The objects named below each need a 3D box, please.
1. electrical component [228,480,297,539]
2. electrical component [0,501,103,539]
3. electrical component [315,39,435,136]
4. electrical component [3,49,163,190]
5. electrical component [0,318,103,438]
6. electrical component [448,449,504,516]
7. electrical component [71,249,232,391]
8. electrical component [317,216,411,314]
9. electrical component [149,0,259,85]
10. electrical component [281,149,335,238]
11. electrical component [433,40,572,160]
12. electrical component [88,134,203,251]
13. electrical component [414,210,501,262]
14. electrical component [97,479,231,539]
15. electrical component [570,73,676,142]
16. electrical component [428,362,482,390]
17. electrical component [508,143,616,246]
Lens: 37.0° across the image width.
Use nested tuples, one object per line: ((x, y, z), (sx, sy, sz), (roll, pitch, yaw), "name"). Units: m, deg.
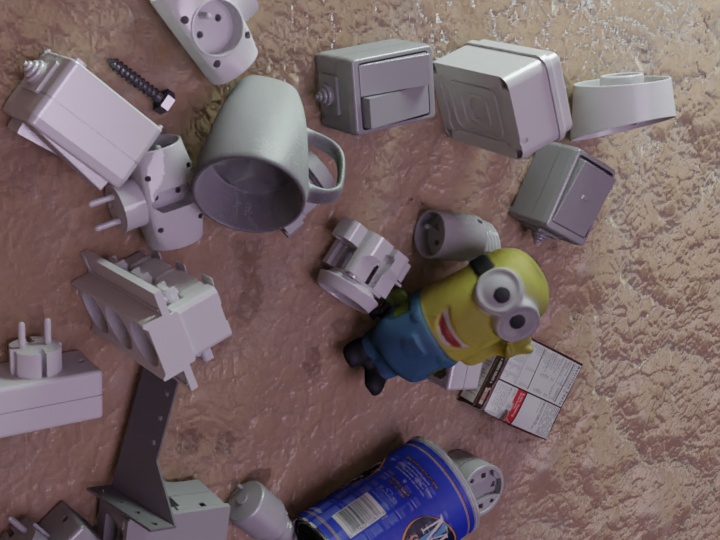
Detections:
((-0.082, 0.216, 0.936), (0.040, 0.040, 0.078), (-49, 126, -12), "electrical component")
((-0.248, 0.213, 0.812), (0.083, 0.047, 0.075), (-46, 126, -15), "electrical component")
((0.010, -0.147, 0.868), (0.096, 0.061, 0.061), (-18, 115, -30), "electrical component")
((-0.197, -0.104, 0.734), (0.096, 0.062, 0.061), (39, 81, -37), "electrical component")
((-0.234, 0.071, 0.774), (0.083, 0.047, 0.075), (-8, 111, -34), "electrical component")
((0.106, 0.209, 1.064), (0.055, 0.047, 0.055), (-12, 112, -32), "electrical component")
((-0.149, 0.028, 0.774), (0.063, 0.121, 0.078), (-31, 121, -27), "electrical component")
((0.000, 0.000, 0.913), (0.078, 0.058, 0.057), (39, 79, -38), "electrical component")
((-0.101, -0.190, 0.786), (0.079, 0.044, 0.077), (-47, 126, -14), "electrical component")
((-0.054, -0.067, 0.860), (0.055, 0.048, 0.066), (-41, 125, -9), "electrical component")
((0.120, -0.147, 0.914), (0.057, 0.113, 0.078), (-30, 120, -21), "electrical component")
((-0.161, -0.051, 0.789), (0.079, 0.043, 0.077), (-23, 117, -27), "electrical component")
((0.094, -0.029, 0.979), (0.081, 0.043, 0.043), (5, 102, -37), "electrical component")
((-0.167, 0.252, 0.873), (0.089, 0.062, 0.150), (0, 105, -35), "electrical component")
((0.248, -0.153, 1.017), (0.099, 0.099, 0.064), (-14, 106, -32), "electrical component")
((0.104, 0.066, 1.015), (0.076, 0.047, 0.083), (2, 104, -36), "electrical component")
((0.193, -0.067, 1.026), (0.062, 0.061, 0.096), (23, 91, -38), "electrical component")
